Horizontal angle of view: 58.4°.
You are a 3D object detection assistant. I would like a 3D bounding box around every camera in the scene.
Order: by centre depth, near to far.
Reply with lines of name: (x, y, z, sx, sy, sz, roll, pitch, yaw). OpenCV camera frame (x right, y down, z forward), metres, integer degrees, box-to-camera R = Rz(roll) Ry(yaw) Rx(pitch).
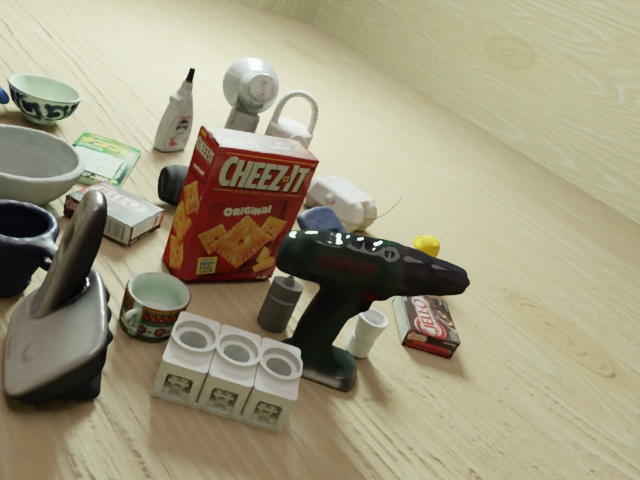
camera: (-0.205, -0.105, 0.983, 0.137, 0.101, 0.142, 6, 32, -33)

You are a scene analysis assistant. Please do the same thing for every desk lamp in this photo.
desk lamp: (-0.151, -0.262, 1.194, 0.118, 0.213, 0.203, 14, 28, -20)

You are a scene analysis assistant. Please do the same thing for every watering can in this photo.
watering can: (-0.062, -0.220, 1.214, 0.101, 0.194, 0.172, 1, 34, -39)

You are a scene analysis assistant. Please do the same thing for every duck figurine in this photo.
duck figurine: (0.198, 0.034, 1.084, 0.078, 0.086, 0.104, 11, 29, -25)

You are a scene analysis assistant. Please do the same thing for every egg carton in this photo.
egg carton: (0.042, -0.075, 1.175, 0.150, 0.069, 0.107, 38, 29, 26)

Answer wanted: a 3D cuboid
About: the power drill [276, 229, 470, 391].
power drill: (0.042, 0.084, 0.719, 0.230, 0.208, 0.075, 21, 26, -7)

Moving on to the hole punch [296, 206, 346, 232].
hole punch: (0.009, 0.003, 0.974, 0.101, 0.091, 0.109, 35, 28, 21)

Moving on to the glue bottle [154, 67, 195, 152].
glue bottle: (-0.275, -0.258, 1.127, 0.037, 0.173, 0.078, 31, 27, 14)

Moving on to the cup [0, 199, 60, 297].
cup: (-0.336, 0.022, 0.641, 0.117, 0.095, 0.092, 30, 26, 11)

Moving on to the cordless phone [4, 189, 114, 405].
cordless phone: (-0.244, 0.053, 0.558, 0.094, 0.185, 0.147, 7, 31, -32)

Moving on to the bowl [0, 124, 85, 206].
bowl: (-0.424, -0.095, 0.806, 0.167, 0.074, 0.167, 20, 26, -10)

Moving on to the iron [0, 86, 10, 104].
iron: (-0.644, -0.296, 0.918, 0.258, 0.141, 0.118, 20, 26, -8)
